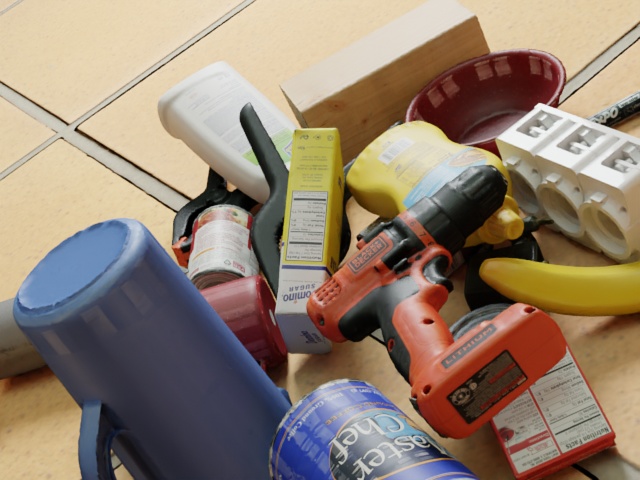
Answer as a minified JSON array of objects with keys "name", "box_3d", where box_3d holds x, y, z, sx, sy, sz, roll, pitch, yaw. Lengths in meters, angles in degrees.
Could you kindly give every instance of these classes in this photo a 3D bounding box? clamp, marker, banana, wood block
[{"name":"clamp","box_3d":[-0.022,-0.037,1.010,0.165,0.036,0.210,14,70,11]},{"name":"marker","box_3d":[0.261,-0.110,0.995,0.121,0.020,0.020,-28,34,1]},{"name":"banana","box_3d":[0.222,0.024,0.800,0.198,0.069,0.037,-15,7,10]},{"name":"wood block","box_3d":[0.074,-0.166,1.137,0.206,0.090,0.091,-30,33,-2]},{"name":"clamp","box_3d":[-0.094,-0.039,1.134,0.120,0.039,0.171,-1,45,32]}]

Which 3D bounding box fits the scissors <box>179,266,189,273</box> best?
[{"name":"scissors","box_3d":[-0.163,0.018,1.073,0.202,0.096,0.016,11,94,42]}]

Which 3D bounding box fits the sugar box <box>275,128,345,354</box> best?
[{"name":"sugar box","box_3d":[-0.006,0.001,0.916,0.048,0.093,0.176,-1,65,6]}]

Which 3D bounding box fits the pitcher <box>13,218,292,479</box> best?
[{"name":"pitcher","box_3d":[-0.113,0.112,0.763,0.145,0.242,0.149,-33,29,-1]}]

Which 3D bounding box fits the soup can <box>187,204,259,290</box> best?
[{"name":"soup can","box_3d":[-0.093,0.023,1.025,0.068,0.068,0.102,-19,36,13]}]

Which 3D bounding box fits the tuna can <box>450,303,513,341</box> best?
[{"name":"tuna can","box_3d":[0.134,0.088,0.810,0.086,0.033,0.086,-19,35,14]}]

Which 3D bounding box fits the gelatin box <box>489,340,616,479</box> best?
[{"name":"gelatin box","box_3d":[0.152,0.115,0.737,0.073,0.030,0.089,-26,62,4]}]

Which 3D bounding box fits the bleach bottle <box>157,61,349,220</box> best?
[{"name":"bleach bottle","box_3d":[-0.063,-0.085,1.103,0.102,0.068,0.251,-35,55,-13]}]

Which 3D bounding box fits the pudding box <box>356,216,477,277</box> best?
[{"name":"pudding box","box_3d":[0.103,-0.012,0.960,0.113,0.039,0.090,-38,34,-18]}]

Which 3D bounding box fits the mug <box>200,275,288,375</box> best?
[{"name":"mug","box_3d":[-0.076,0.088,0.916,0.081,0.093,0.117,-18,50,7]}]

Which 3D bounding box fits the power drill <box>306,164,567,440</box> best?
[{"name":"power drill","box_3d":[0.093,0.039,0.760,0.184,0.057,0.188,-41,34,2]}]

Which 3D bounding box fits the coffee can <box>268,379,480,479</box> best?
[{"name":"coffee can","box_3d":[0.042,0.169,0.707,0.102,0.102,0.140,-37,35,-13]}]

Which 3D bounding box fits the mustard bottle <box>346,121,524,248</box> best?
[{"name":"mustard bottle","box_3d":[0.106,-0.041,0.904,0.096,0.058,0.192,-38,33,-12]}]

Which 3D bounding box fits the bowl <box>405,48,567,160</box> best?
[{"name":"bowl","box_3d":[0.167,-0.120,1.041,0.162,0.055,0.162,-19,35,13]}]
